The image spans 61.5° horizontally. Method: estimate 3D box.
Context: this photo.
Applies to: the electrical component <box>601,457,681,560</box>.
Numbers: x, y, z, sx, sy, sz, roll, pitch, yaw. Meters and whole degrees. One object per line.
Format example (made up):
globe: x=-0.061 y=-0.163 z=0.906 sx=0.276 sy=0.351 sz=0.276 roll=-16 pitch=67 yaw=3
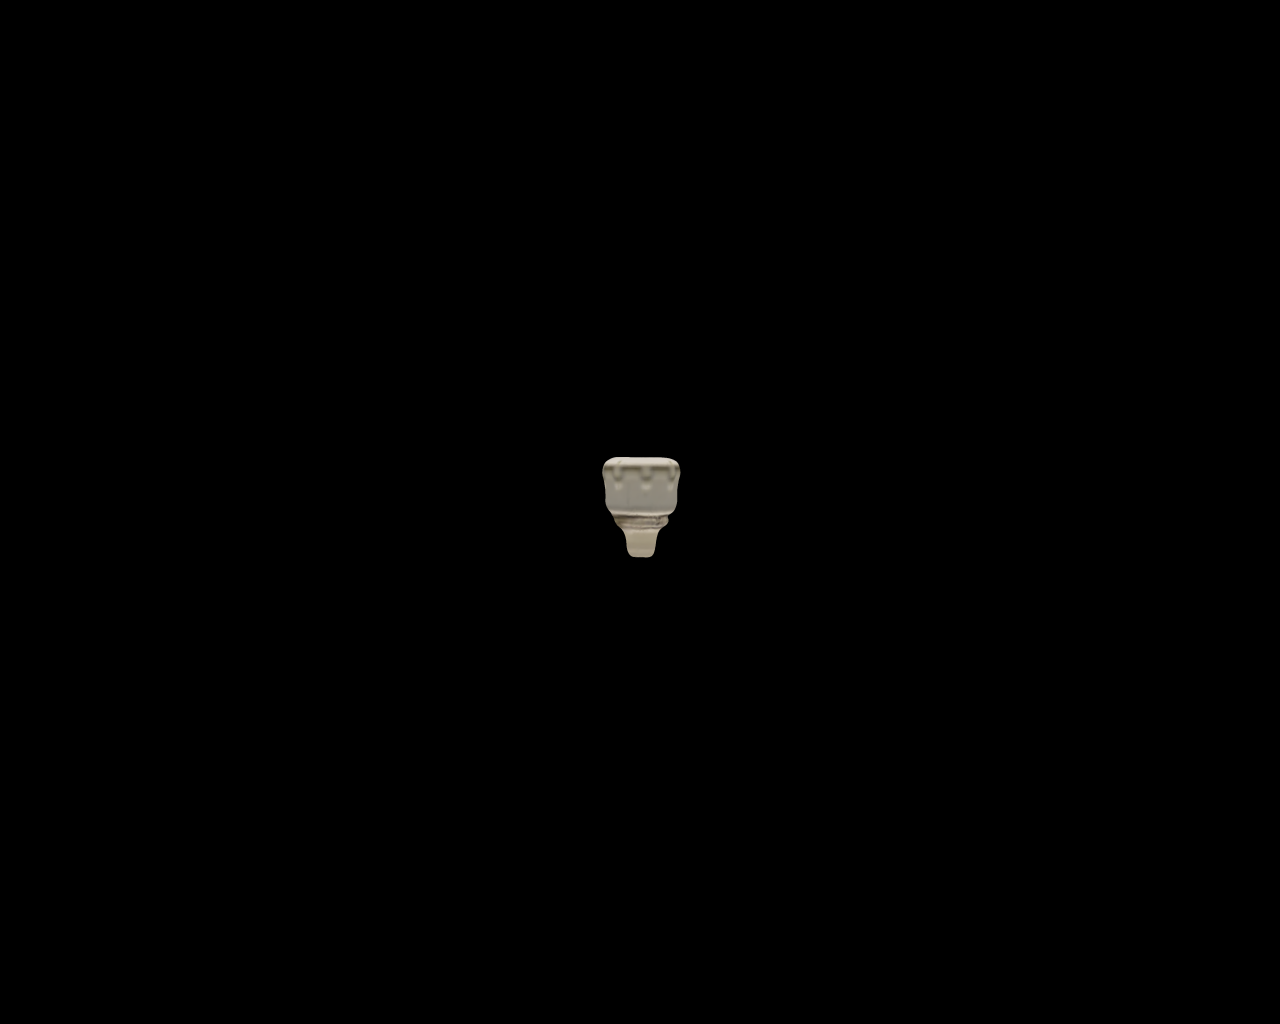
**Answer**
electrical component: x=0.001 y=-0.003 z=0.650 sx=0.048 sy=0.062 sz=0.048 roll=0 pitch=2 yaw=0
